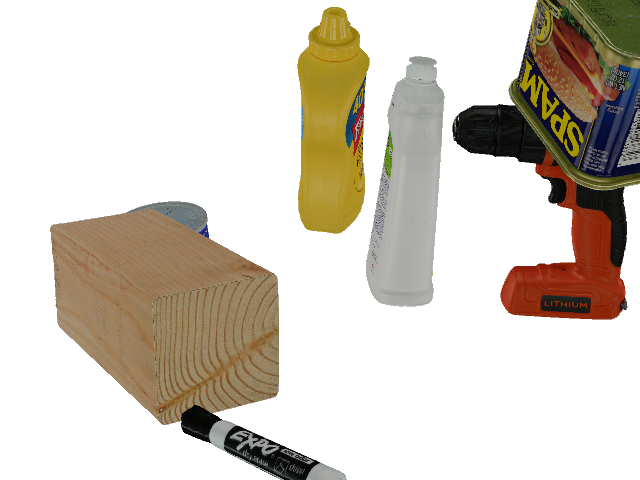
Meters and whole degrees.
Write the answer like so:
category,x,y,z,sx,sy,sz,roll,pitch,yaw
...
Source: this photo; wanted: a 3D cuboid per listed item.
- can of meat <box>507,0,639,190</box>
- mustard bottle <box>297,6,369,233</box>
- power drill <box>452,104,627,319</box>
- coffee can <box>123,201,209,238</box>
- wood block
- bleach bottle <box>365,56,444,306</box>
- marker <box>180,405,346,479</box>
category,x,y,z,sx,sy,sz,roll,pitch,yaw
can of meat,0.150,-0.092,0.573,0.057,0.084,0.102,-11,48,-16
mustard bottle,0.010,-0.106,0.892,0.058,0.192,0.096,8,42,9
power drill,0.198,-0.026,0.901,0.184,0.188,0.057,4,28,5
coffee can,-0.166,0.041,1.170,0.103,0.140,0.103,-5,25,2
wood block,-0.118,0.047,0.776,0.090,0.090,0.206,-10,19,-30
bleach bottle,0.093,-0.063,1.111,0.068,0.251,0.102,1,26,-8
marker,-0.037,0.122,0.622,0.121,0.020,0.020,16,10,38
